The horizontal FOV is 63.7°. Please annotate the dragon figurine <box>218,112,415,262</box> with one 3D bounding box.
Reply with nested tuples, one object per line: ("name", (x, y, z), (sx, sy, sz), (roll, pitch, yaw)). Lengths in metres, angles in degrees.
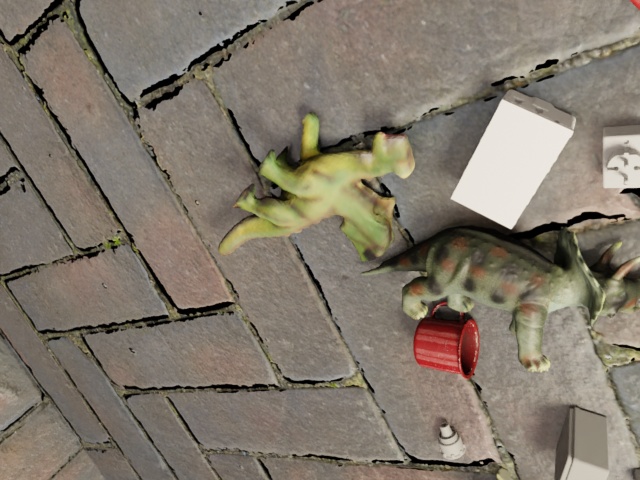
("dragon figurine", (0.003, -0.042, 0.828), (0.242, 0.402, 0.125), (36, 41, -2))
